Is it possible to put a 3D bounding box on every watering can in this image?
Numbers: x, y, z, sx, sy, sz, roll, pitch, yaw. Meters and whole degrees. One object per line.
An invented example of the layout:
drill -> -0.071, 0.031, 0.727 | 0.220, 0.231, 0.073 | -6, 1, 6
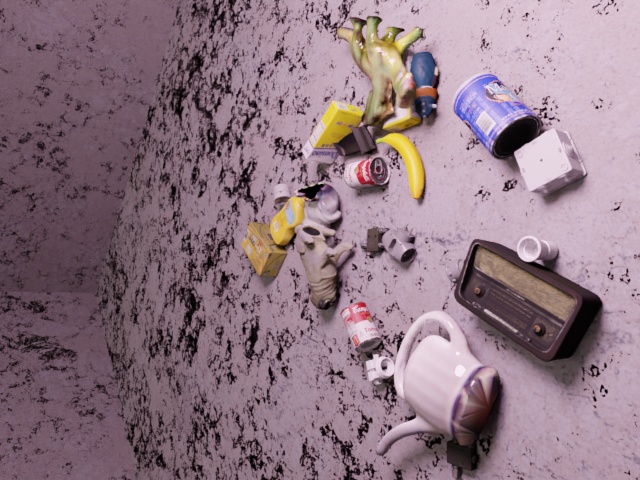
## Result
watering can -> 0.224, 0.318, 1.013 | 0.226, 0.104, 0.345 | 26, 104, 51

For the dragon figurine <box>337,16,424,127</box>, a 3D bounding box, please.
dragon figurine -> 0.121, -0.392, 1.220 | 0.415, 0.122, 0.240 | -141, 57, -62

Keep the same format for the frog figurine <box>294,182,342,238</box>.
frog figurine -> 0.004, -0.071, 1.410 | 0.138, 0.124, 0.156 | 11, 130, 46
